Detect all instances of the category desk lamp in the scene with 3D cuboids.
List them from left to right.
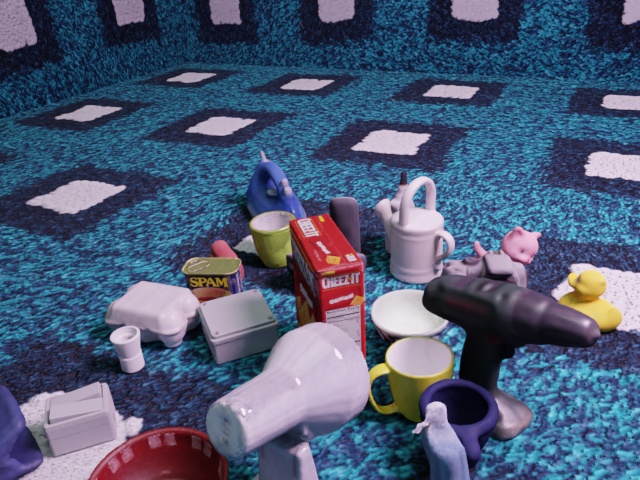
[{"bbox_3d":[-0.040,0.218,0.609,0.117,0.214,0.204,16,33,32],"label":"desk lamp"}]

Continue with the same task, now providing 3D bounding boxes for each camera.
[{"bbox_3d":[0.277,0.085,0.946,0.143,0.101,0.137,0,28,7],"label":"camera"}]

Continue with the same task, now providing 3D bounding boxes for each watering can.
[{"bbox_3d":[0.173,-0.026,1.069,0.172,0.194,0.101,10,31,24],"label":"watering can"}]

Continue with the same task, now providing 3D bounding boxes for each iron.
[{"bbox_3d":[-0.093,-0.105,1.307,0.119,0.141,0.257,-14,29,-19],"label":"iron"}]

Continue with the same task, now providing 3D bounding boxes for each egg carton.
[{"bbox_3d":[-0.279,0.124,0.970,0.150,0.069,0.107,6,29,18],"label":"egg carton"}]

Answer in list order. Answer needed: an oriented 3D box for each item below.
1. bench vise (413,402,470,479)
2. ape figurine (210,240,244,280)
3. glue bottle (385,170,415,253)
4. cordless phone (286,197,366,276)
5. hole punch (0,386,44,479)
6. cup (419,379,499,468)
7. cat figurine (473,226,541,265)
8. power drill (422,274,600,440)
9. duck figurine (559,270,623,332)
[{"bbox_3d":[0.125,0.264,0.495,0.122,0.220,0.206,-15,30,-21],"label":"bench vise"},{"bbox_3d":[-0.185,0.042,1.093,0.075,0.092,0.078,15,33,32],"label":"ape figurine"},{"bbox_3d":[0.166,-0.058,1.152,0.078,0.173,0.037,-24,34,-33],"label":"glue bottle"},{"bbox_3d":[0.010,0.004,1.041,0.147,0.185,0.094,-1,28,4],"label":"cordless phone"},{"bbox_3d":[-0.417,0.254,0.717,0.101,0.091,0.108,-25,34,-35],"label":"hole punch"},{"bbox_3d":[0.165,0.237,0.676,0.091,0.095,0.117,-4,28,-1],"label":"cup"},{"bbox_3d":[0.337,0.023,1.038,0.127,0.118,0.067,-1,28,4],"label":"cat figurine"},{"bbox_3d":[0.228,0.143,0.726,0.076,0.209,0.228,-25,34,-34],"label":"power drill"},{"bbox_3d":[0.441,0.092,0.929,0.078,0.086,0.104,-17,31,-24],"label":"duck figurine"}]
